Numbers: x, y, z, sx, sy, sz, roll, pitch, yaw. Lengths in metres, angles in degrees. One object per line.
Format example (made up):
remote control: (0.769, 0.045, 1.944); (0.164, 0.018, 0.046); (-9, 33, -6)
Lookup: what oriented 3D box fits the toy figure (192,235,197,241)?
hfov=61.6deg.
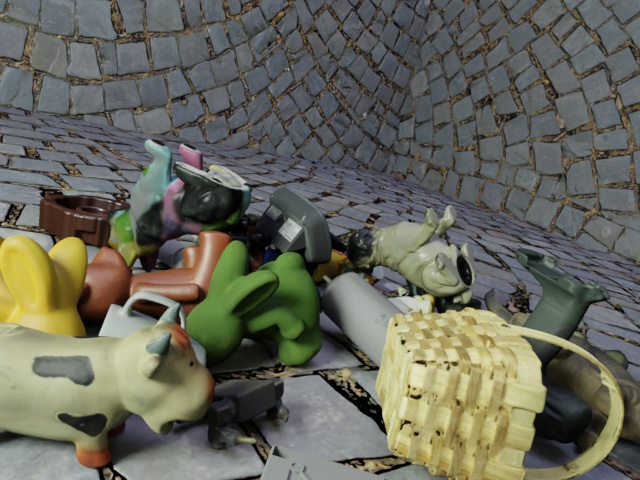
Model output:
toy figure: (-0.197, -0.035, 1.076); (0.082, 0.089, 0.180); (9, 15, 10)

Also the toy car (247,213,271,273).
toy car: (-0.121, 0.015, 0.958); (0.053, 0.089, 0.202); (11, 15, -12)

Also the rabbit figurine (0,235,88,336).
rabbit figurine: (-0.287, 0.066, 0.516); (0.173, 0.162, 0.122); (37, 7, 14)

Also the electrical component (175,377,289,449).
electrical component: (-0.077, 0.163, 0.515); (0.078, 0.045, 0.102); (-11, -2, 29)

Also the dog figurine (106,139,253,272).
dog figurine: (-0.216, -0.023, 0.776); (0.192, 0.219, 0.108); (34, 20, 13)

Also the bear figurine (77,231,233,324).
bear figurine: (-0.222, 0.046, 0.668); (0.196, 0.132, 0.120); (13, -22, -22)

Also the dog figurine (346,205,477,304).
dog figurine: (0.144, 0.042, 0.891); (0.191, 0.172, 0.121); (-25, -20, 37)

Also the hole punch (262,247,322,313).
hole punch: (-0.049, 0.074, 0.803); (0.116, 0.092, 0.142); (16, 10, -7)

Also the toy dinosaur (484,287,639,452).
toy dinosaur: (0.347, 0.179, 0.762); (0.198, 0.105, 0.472); (15, 21, -29)

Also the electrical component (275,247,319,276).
electrical component: (-0.058, 0.044, 0.934); (0.047, 0.074, 0.119); (3, 22, -42)

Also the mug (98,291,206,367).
mug: (-0.164, 0.107, 0.528); (0.107, 0.109, 0.081); (24, 5, -19)

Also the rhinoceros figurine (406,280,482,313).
rhinoceros figurine: (0.214, 0.095, 0.955); (0.073, 0.112, 0.190); (-7, 7, -15)

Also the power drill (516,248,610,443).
power drill: (0.238, 0.116, 0.662); (0.086, 0.207, 0.232); (15, 14, -41)

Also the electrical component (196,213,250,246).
electrical component: (-0.164, 0.004, 0.902); (0.058, 0.114, 0.134); (1, 18, -29)

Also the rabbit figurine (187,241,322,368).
rabbit figurine: (-0.081, 0.089, 0.627); (0.170, 0.159, 0.121); (-21, 45, -42)

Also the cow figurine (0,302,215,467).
cow figurine: (-0.183, 0.110, 0.434); (0.195, 0.127, 0.085); (10, 17, -7)

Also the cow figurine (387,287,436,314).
cow figurine: (0.127, 0.118, 0.848); (0.098, 0.068, 0.167); (11, 10, 23)

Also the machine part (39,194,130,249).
machine part: (-0.397, -0.035, 0.949); (0.179, 0.056, 0.179); (13, 12, -3)

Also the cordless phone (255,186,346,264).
cordless phone: (-0.001, -0.003, 0.897); (0.184, 0.088, 0.147); (31, 4, -41)

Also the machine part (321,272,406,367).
machine part: (0.078, 0.117, 0.721); (0.079, 0.079, 0.243); (2, 28, -41)
